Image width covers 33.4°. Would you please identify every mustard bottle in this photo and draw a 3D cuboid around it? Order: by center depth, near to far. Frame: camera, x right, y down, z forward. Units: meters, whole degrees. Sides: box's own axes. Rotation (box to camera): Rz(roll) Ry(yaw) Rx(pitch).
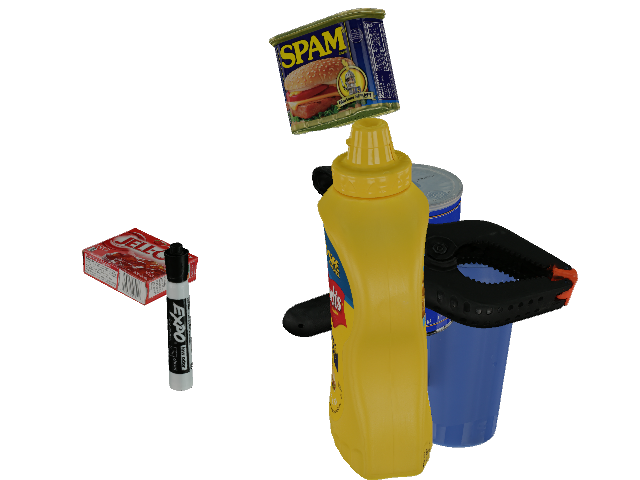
[{"bbox_3d":[0.030,0.027,0.577,0.058,0.192,0.096,-4,26,-3],"label":"mustard bottle"}]

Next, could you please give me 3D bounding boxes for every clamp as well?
[{"bbox_3d":[0.077,0.024,0.768,0.210,0.036,0.164,14,46,6],"label":"clamp"}]

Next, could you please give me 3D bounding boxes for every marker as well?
[{"bbox_3d":[-0.110,0.059,0.825,0.020,0.121,0.020,1,22,-1],"label":"marker"}]

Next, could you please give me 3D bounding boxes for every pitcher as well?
[{"bbox_3d":[0.156,0.120,1.271,0.149,0.243,0.145,6,18,11],"label":"pitcher"}]

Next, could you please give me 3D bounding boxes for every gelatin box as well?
[{"bbox_3d":[-0.178,0.023,1.049,0.089,0.030,0.073,24,31,29],"label":"gelatin box"}]

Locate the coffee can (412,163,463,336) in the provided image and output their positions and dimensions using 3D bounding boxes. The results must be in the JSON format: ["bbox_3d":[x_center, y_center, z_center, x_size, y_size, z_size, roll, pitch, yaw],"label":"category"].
[{"bbox_3d":[0.083,0.009,1.035,0.103,0.140,0.103,0,27,0],"label":"coffee can"}]

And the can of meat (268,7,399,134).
[{"bbox_3d":[0.013,-0.141,0.902,0.102,0.084,0.057,-11,0,37],"label":"can of meat"}]
